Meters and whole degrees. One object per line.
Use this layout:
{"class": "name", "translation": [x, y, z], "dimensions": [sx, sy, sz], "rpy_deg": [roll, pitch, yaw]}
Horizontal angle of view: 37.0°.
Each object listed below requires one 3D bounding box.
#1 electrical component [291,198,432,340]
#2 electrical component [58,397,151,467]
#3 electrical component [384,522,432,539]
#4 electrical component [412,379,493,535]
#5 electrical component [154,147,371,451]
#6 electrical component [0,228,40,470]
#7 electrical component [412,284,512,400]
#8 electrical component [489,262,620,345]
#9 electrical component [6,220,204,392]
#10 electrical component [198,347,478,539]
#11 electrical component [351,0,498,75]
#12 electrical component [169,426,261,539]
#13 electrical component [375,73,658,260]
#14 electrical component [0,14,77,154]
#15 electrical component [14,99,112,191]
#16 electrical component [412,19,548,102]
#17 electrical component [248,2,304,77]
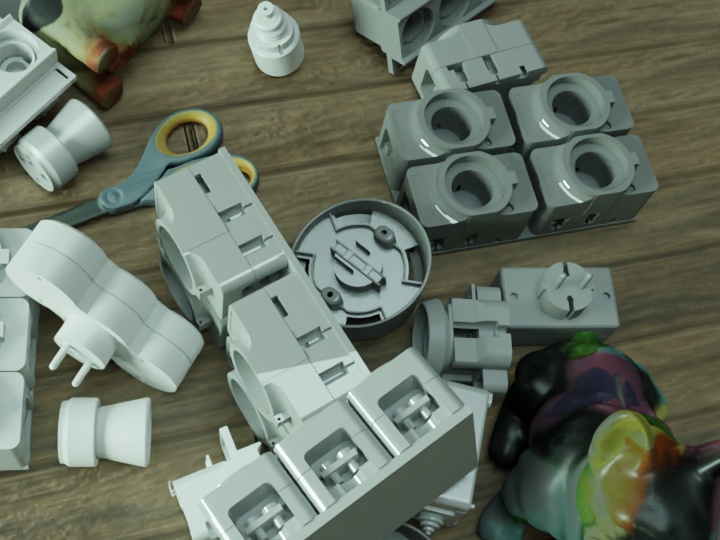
{"class": "electrical component", "translation": [0.000, 0.000, 0.753], "dimensions": [0.099, 0.064, 0.099], "rpy_deg": [-1, 71, 2]}
{"class": "electrical component", "translation": [-0.164, 0.104, 0.694], "dimensions": [0.055, 0.045, 0.045], "rpy_deg": [1, 66, -8]}
{"class": "electrical component", "translation": [0.007, 0.204, 0.677], "dimensions": [0.099, 0.064, 0.099], "rpy_deg": [7, 70, -20]}
{"class": "electrical component", "translation": [0.044, 0.124, 0.707], "dimensions": [0.061, 0.061, 0.096], "rpy_deg": [14, 64, -2]}
{"class": "electrical component", "translation": [-0.071, 0.029, 0.709], "dimensions": [0.060, 0.105, 0.186], "rpy_deg": [-28, 72, -19]}
{"class": "electrical component", "translation": [-0.258, 0.049, 0.695], "dimensions": [0.089, 0.061, 0.150], "rpy_deg": [0, 66, -9]}
{"class": "electrical component", "translation": [0.069, 0.049, 0.748], "dimensions": [0.057, 0.058, 0.078], "rpy_deg": [3, 66, -10]}
{"class": "electrical component", "translation": [0.142, 0.019, 0.763], "dimensions": [0.083, 0.075, 0.047], "rpy_deg": [0, 66, -9]}
{"class": "electrical component", "translation": [-0.170, 0.039, 0.690], "dimensions": [0.138, 0.052, 0.073], "rpy_deg": [45, 61, -29]}
{"class": "electrical component", "translation": [-0.010, 0.120, 0.623], "dimensions": [0.150, 0.089, 0.061], "rpy_deg": [-35, 61, -12]}
{"class": "electrical component", "translation": [0.056, -0.225, 0.867], "dimensions": [0.121, 0.078, 0.063], "rpy_deg": [-38, 54, -22]}
{"class": "electrical component", "translation": [-0.085, 0.147, 0.688], "dimensions": [0.064, 0.042, 0.081], "rpy_deg": [-19, 69, -15]}
{"class": "electrical component", "translation": [0.118, -0.082, 0.814], "dimensions": [0.186, 0.060, 0.105], "rpy_deg": [-10, 67, -13]}
{"class": "electrical component", "translation": [-0.273, -0.114, 0.765], "dimensions": [0.079, 0.063, 0.121], "rpy_deg": [37, 65, 6]}
{"class": "electrical component", "translation": [-0.214, -0.089, 0.775], "dimensions": [0.045, 0.045, 0.055], "rpy_deg": [41, 67, 10]}
{"class": "electrical component", "translation": [0.092, -0.159, 0.850], "dimensions": [0.089, 0.050, 0.055], "rpy_deg": [-18, 70, -16]}
{"class": "electrical component", "translation": [-0.066, -0.180, 0.824], "dimensions": [0.040, 0.078, 0.040], "rpy_deg": [-1, 73, 4]}
